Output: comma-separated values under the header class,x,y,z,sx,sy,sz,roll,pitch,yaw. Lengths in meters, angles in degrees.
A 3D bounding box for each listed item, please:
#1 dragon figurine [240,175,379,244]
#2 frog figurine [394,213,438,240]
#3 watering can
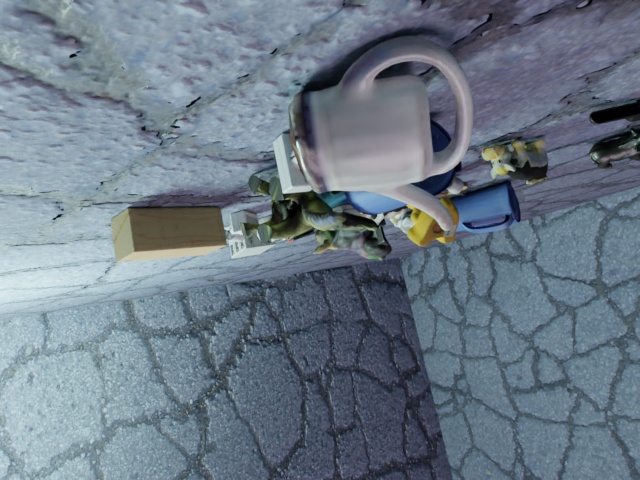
class,x,y,z,sx,sy,sz,roll,pitch,yaw
dragon figurine,0.003,-0.048,0.951,0.243,0.121,0.412,2,-172,-35
frog figurine,0.337,-0.070,1.764,0.138,0.120,0.161,-16,-149,-32
watering can,0.083,-0.104,0.672,0.224,0.106,0.340,-7,143,8
